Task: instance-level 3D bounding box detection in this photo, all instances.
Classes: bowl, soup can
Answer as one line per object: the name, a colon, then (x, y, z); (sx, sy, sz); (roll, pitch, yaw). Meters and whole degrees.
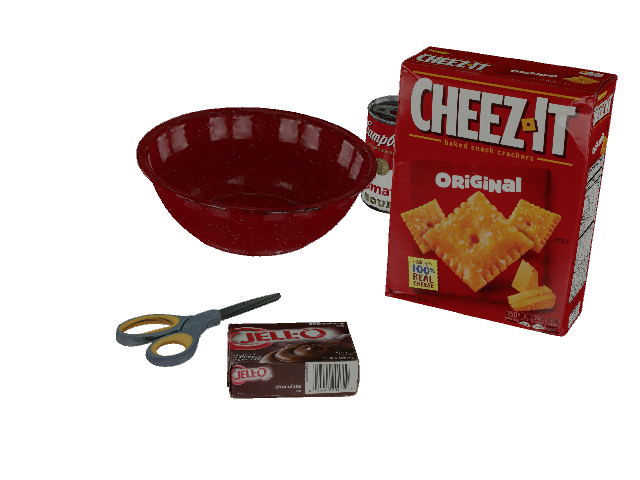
bowl: (-0.044, -0.035, 0.726); (0.162, 0.055, 0.162); (4, 29, -2)
soup can: (0.077, -0.086, 1.077); (0.068, 0.102, 0.068); (3, 31, -2)

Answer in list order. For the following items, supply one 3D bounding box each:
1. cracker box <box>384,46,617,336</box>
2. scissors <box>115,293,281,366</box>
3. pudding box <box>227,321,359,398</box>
cracker box: (0.144, -0.040, 0.889); (0.164, 0.214, 0.072); (13, 27, 24)
scissors: (-0.118, 0.095, 1.150); (0.201, 0.016, 0.096); (-7, 31, -24)
pudding box: (-0.026, 0.104, 0.944); (0.113, 0.039, 0.090); (1, 18, -6)
